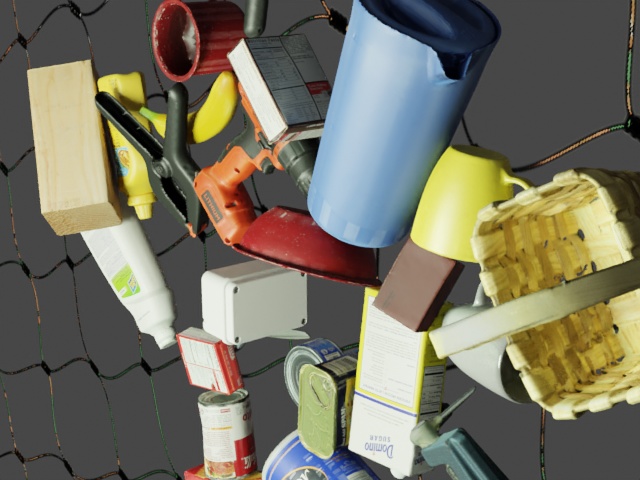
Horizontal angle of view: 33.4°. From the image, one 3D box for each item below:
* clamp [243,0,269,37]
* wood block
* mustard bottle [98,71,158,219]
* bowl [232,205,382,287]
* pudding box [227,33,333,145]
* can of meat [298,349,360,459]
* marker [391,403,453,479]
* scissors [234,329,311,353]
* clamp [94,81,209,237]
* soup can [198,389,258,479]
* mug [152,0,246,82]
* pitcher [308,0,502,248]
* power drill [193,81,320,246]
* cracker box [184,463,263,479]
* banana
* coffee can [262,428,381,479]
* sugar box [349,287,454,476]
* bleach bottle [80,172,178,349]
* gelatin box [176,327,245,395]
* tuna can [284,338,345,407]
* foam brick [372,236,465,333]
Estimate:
[{"bbox_3d":[-0.064,-0.308,1.156,0.120,0.039,0.172,59,137,17],"label":"clamp"},{"bbox_3d":[-0.325,-0.122,1.418,0.091,0.090,0.206,85,175,-71],"label":"wood block"},{"bbox_3d":[-0.246,-0.123,1.406,0.096,0.058,0.191,6,107,64],"label":"mustard bottle"},{"bbox_3d":[-0.007,0.001,1.103,0.162,0.161,0.055,18,96,45],"label":"bowl"},{"bbox_3d":[-0.035,-0.161,1.125,0.039,0.089,0.113,-41,71,46],"label":"pudding box"},{"bbox_3d":[0.026,0.175,1.158,0.058,0.083,0.102,21,117,45],"label":"can of meat"},{"bbox_3d":[0.107,0.211,1.124,0.020,0.020,0.121,51,134,27],"label":"marker"},{"bbox_3d":[-0.087,0.093,1.317,0.202,0.016,0.096,-23,86,50],"label":"scissors"},{"bbox_3d":[-0.182,-0.101,1.308,0.165,0.036,0.210,-6,118,48],"label":"clamp"},{"bbox_3d":[-0.118,0.247,1.360,0.069,0.068,0.102,6,105,49],"label":"soup can"},{"bbox_3d":[-0.137,-0.244,1.226,0.093,0.081,0.117,-15,90,50],"label":"mug"},{"bbox_3d":[0.065,-0.121,1.004,0.145,0.149,0.243,29,128,13],"label":"pitcher"},{"bbox_3d":[-0.063,-0.075,1.212,0.188,0.057,0.184,-50,60,41],"label":"power drill"},{"bbox_3d":[-0.077,0.382,1.350,0.214,0.071,0.164,6,106,48],"label":"cracker box"},{"bbox_3d":[-0.147,-0.151,1.284,0.069,0.037,0.198,39,148,-29],"label":"banana"},{"bbox_3d":[0.017,0.285,1.187,0.140,0.102,0.103,44,131,32],"label":"coffee can"},{"bbox_3d":[0.082,0.142,1.094,0.093,0.048,0.176,15,104,48],"label":"sugar box"},{"bbox_3d":[-0.263,0.036,1.474,0.103,0.067,0.251,-41,72,48],"label":"bleach bottle"},{"bbox_3d":[-0.140,0.154,1.369,0.089,0.030,0.073,6,116,48],"label":"gelatin box"},{"bbox_3d":[-0.002,0.158,1.225,0.086,0.033,0.086,18,114,46],"label":"tuna can"},{"bbox_3d":[0.094,0.042,1.015,0.053,0.051,0.078,32,97,18],"label":"foam brick"}]
